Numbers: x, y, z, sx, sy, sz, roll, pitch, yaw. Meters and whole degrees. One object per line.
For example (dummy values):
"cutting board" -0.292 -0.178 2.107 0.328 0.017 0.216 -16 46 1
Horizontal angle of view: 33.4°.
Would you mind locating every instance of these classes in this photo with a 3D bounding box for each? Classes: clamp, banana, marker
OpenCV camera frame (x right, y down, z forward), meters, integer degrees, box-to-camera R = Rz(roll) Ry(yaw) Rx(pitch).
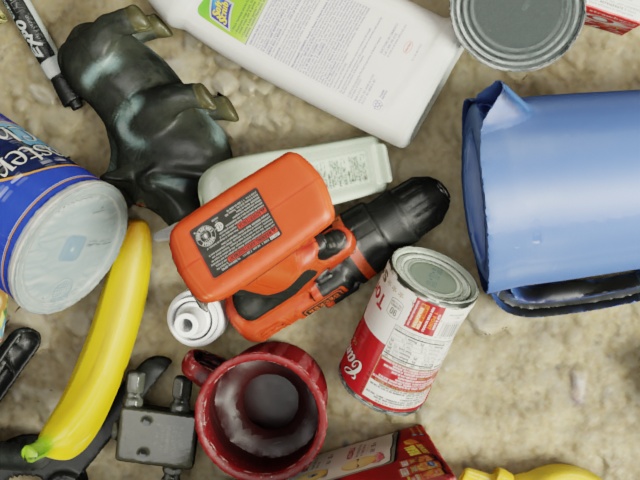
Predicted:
"clamp" -0.189 0.179 0.820 0.210 0.036 0.164 -7 93 3
"banana" -0.159 0.081 0.780 0.037 0.070 0.197 17 63 2
"marker" -0.212 -0.152 0.802 0.020 0.020 0.121 -30 91 8
"clamp" -0.266 0.155 0.802 0.171 0.120 0.039 -39 133 11

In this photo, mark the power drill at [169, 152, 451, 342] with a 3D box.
"power drill" -0.005 0.001 0.712 0.184 0.187 0.057 -35 71 8

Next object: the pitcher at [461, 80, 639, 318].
"pitcher" 0.219 -0.033 0.721 0.243 0.149 0.145 -5 79 3

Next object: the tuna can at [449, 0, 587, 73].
"tuna can" 0.128 -0.154 0.687 0.086 0.033 0.086 7 121 12

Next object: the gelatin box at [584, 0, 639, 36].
"gelatin box" 0.177 -0.169 0.731 0.089 0.073 0.030 19 97 4

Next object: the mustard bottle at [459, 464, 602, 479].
"mustard bottle" 0.187 0.218 0.772 0.191 0.058 0.096 28 96 3

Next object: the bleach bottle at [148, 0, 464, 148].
"bleach bottle" -0.026 -0.166 0.761 0.251 0.068 0.102 30 93 6

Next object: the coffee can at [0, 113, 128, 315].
"coffee can" -0.221 -0.027 0.751 0.140 0.102 0.103 32 98 24

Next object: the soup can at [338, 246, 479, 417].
"soup can" 0.062 0.064 0.751 0.068 0.068 0.102 25 119 3

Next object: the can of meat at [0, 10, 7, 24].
"can of meat" -0.300 -0.166 0.793 0.102 0.057 0.084 42 101 2

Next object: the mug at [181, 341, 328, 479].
"mug" -0.048 0.114 0.776 0.117 0.081 0.093 28 97 3

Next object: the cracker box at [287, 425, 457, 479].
"cracker box" -0.011 0.203 0.725 0.213 0.164 0.072 -18 93 -1
